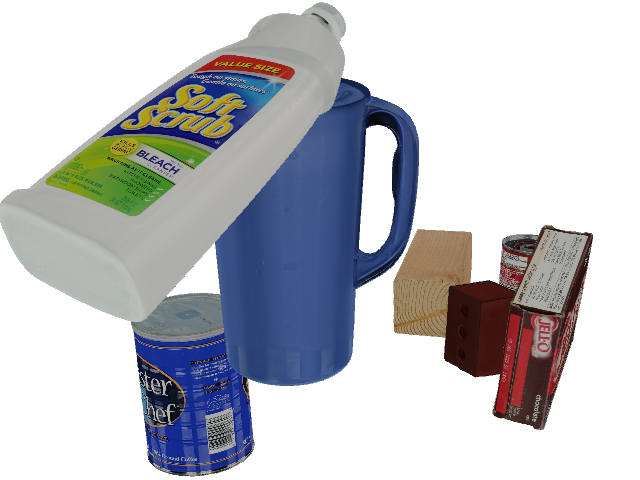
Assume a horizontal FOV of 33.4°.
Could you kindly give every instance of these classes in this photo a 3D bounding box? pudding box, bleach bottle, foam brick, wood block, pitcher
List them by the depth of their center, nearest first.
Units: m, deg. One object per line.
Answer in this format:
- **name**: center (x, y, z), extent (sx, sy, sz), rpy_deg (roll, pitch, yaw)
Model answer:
- **bleach bottle**: center (-0.069, -0.066, 0.642), extent (0.103, 0.068, 0.250), rpy_deg (22, 54, 25)
- **pudding box**: center (0.148, 0.054, 0.705), extent (0.039, 0.090, 0.113), rpy_deg (13, 32, 15)
- **pitcher**: center (-0.016, -0.009, 0.867), extent (0.144, 0.243, 0.149), rpy_deg (-15, 25, -34)
- **foam brick**: center (0.154, 0.083, 1.011), extent (0.051, 0.078, 0.053), rpy_deg (-7, 18, -29)
- **wood block**: center (0.174, 0.061, 1.625), extent (0.091, 0.090, 0.206), rpy_deg (4, 22, 13)

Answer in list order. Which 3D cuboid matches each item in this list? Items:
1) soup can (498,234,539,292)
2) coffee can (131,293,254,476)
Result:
- **soup can**: center (0.238, 0.051, 1.227), extent (0.068, 0.102, 0.068), rpy_deg (2, 17, -1)
- **coffee can**: center (-0.117, 0.132, 0.993), extent (0.103, 0.140, 0.103), rpy_deg (-3, 18, 1)
